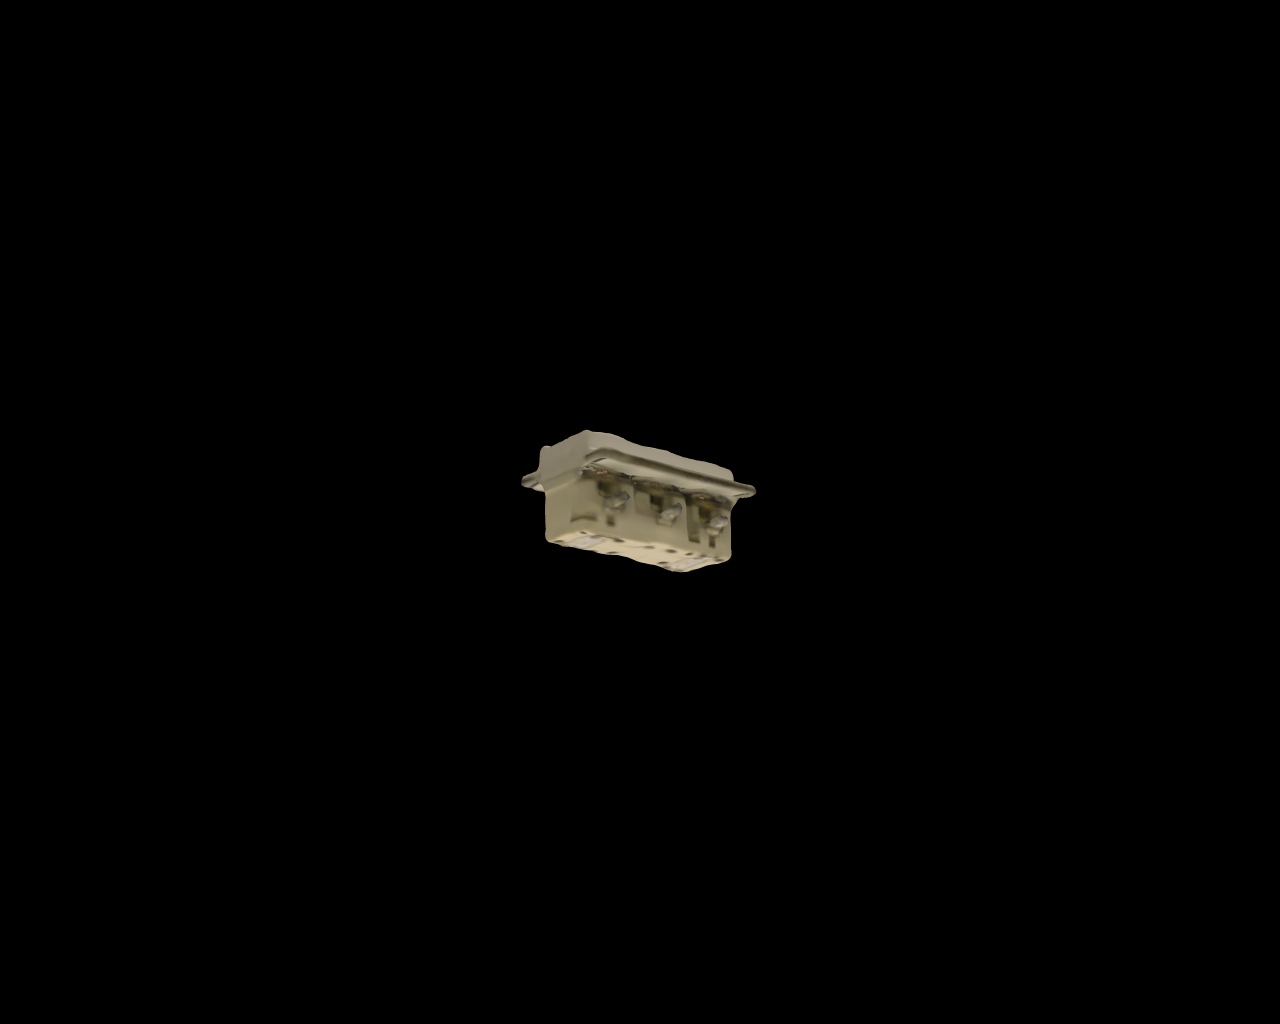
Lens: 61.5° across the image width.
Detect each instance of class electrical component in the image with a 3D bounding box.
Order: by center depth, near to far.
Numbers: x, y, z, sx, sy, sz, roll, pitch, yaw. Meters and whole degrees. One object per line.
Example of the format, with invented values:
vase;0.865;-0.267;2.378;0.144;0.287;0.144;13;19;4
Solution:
electrical component;0.001;-0.003;0.650;0.121;0.063;0.078;14;-21;-40
